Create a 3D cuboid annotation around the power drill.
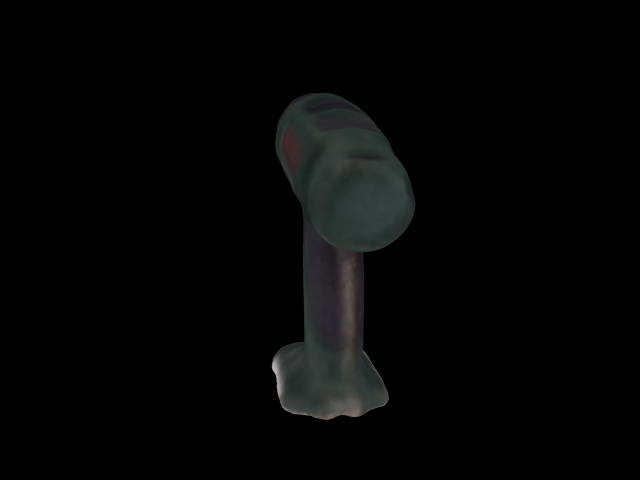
[{"bbox_3d":[0.004,0.001,0.400,0.076,0.208,0.229,-2,12,-11],"label":"power drill"}]
